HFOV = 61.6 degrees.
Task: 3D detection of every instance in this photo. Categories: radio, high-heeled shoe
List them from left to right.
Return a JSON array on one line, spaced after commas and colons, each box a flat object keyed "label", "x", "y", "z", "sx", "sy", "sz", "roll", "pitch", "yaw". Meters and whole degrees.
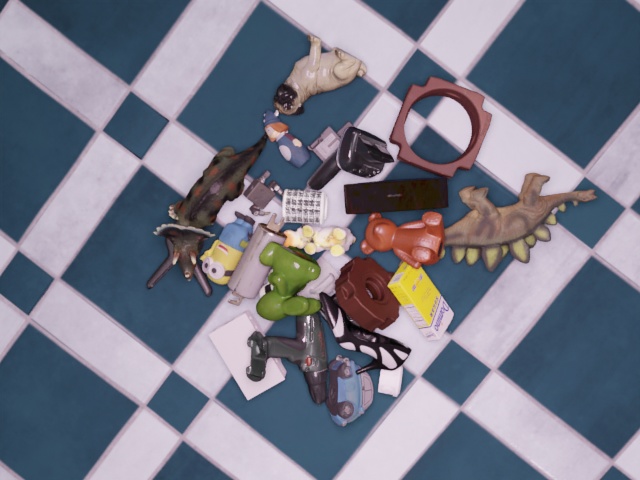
[{"label": "high-heeled shoe", "x": 0.106, "y": 0.203, "z": 1.237, "sx": 0.145, "sy": 0.086, "sz": 0.248, "roll": -27, "pitch": 104, "yaw": 0}, {"label": "radio", "x": 0.171, "y": -0.102, "z": 1.239, "sx": 0.230, "sy": 0.131, "sz": 0.073, "roll": -3, "pitch": 95, "yaw": 4}]

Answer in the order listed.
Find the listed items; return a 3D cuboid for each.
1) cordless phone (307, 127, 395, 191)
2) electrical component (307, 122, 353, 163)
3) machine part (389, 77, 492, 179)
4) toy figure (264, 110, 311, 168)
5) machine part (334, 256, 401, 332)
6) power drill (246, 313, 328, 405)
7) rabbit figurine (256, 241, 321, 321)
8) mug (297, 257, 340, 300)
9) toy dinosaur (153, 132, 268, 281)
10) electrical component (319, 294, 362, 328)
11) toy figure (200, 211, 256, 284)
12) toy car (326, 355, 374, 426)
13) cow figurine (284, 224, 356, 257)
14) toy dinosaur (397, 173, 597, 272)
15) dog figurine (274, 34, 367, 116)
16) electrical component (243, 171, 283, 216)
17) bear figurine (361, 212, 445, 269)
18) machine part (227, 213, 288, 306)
[{"label": "cordless phone", "x": 0.067, "y": -0.169, "z": 1.260, "sx": 0.184, "sy": 0.146, "sz": 0.089, "roll": -42, "pitch": 60, "yaw": 28}, {"label": "electrical component", "x": 0.036, "y": -0.232, "z": 1.282, "sx": 0.119, "sy": 0.048, "sz": 0.075, "roll": -39, "pitch": 92, "yaw": 7}, {"label": "machine part", "x": 0.276, "y": -0.257, "z": 1.245, "sx": 0.201, "sy": 0.087, "sz": 0.201, "roll": 21, "pitch": 94, "yaw": 1}, {"label": "toy figure", "x": -0.084, "y": -0.242, "z": 1.278, "sx": 0.064, "sy": 0.058, "sz": 0.154, "roll": -39, "pitch": 95, "yaw": 31}, {"label": "machine part", "x": 0.115, "y": 0.121, "z": 1.239, "sx": 0.179, "sy": 0.179, "sz": 0.056, "roll": 49, "pitch": 128, "yaw": -1}, {"label": "power drill", "x": -0.068, "y": 0.285, "z": 1.267, "sx": 0.207, "sy": 0.086, "sz": 0.232, "roll": 2, "pitch": 86, "yaw": -32}, {"label": "rabbit figurine", "x": -0.070, "y": 0.111, "z": 1.202, "sx": 0.159, "sy": 0.121, "sz": 0.170, "roll": 30, "pitch": 98, "yaw": 25}, {"label": "mug", "x": -0.006, "y": 0.106, "z": 1.270, "sx": 0.107, "sy": 0.110, "sz": 0.080, "roll": -42, "pitch": 107, "yaw": -3}, {"label": "toy dinosaur", "x": -0.240, "y": -0.107, "z": 1.223, "sx": 0.131, "sy": 0.192, "sz": 0.404, "roll": 34, "pitch": 91, "yaw": -18}, {"label": "electrical component", "x": 0.073, "y": 0.179, "z": 1.304, "sx": 0.115, "sy": 0.058, "sz": 0.134, "roll": -41, "pitch": 90, "yaw": 7}, {"label": "toy figure", "x": -0.213, "y": 0.023, "z": 1.299, "sx": 0.089, "sy": 0.082, "sz": 0.180, "roll": 31, "pitch": 87, "yaw": -39}, {"label": "toy car", "x": 0.076, "y": 0.362, "z": 1.303, "sx": 0.103, "sy": 0.109, "sz": 0.161, "roll": 5, "pitch": 83, "yaw": -20}, {"label": "cow figurine", "x": -0.004, "y": -0.006, "z": 1.286, "sx": 0.168, "sy": 0.098, "sz": 0.068, "roll": 5, "pitch": 101, "yaw": 23}, {"label": "toy dinosaur", "x": 0.392, "y": -0.030, "z": 1.247, "sx": 0.472, "sy": 0.105, "sz": 0.198, "roll": -14, "pitch": 98, "yaw": 15}, {"label": "dog figurine", "x": -0.002, "y": -0.362, "z": 1.260, "sx": 0.172, "sy": 0.121, "sz": 0.190, "roll": 28, "pitch": 110, "yaw": 4}, {"label": "electrical component", "x": -0.136, "y": -0.106, "z": 1.293, "sx": 0.102, "sy": 0.045, "sz": 0.078, "roll": -45, "pitch": 133, "yaw": 1}, {"label": "bear figurine", "x": 0.180, "y": -0.011, "z": 1.224, "sx": 0.196, "sy": 0.131, "sz": 0.120, "roll": 18, "pitch": 80, "yaw": 24}, {"label": "machine part", "x": -0.147, "y": 0.049, "z": 1.262, "sx": 0.079, "sy": 0.079, "sz": 0.243, "roll": 28, "pitch": 99, "yaw": 1}]
